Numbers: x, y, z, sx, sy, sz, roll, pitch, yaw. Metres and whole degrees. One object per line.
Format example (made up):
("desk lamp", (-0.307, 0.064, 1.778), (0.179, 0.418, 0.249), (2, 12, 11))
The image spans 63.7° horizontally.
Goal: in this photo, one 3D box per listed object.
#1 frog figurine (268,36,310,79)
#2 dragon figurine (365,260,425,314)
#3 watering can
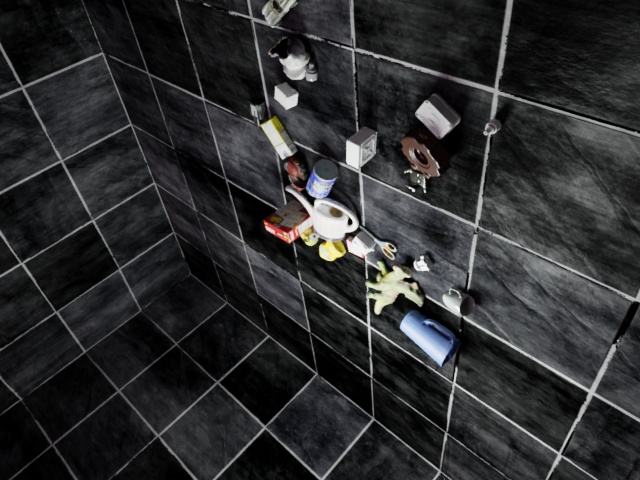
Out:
("frog figurine", (-0.089, -0.642, 1.831), (0.138, 0.124, 0.158), (9, 168, 39))
("dragon figurine", (0.328, 0.228, 2.204), (0.244, 0.124, 0.400), (22, 144, 29))
("watering can", (0.007, -0.112, 2.233), (0.349, 0.106, 0.219), (24, 143, 15))
